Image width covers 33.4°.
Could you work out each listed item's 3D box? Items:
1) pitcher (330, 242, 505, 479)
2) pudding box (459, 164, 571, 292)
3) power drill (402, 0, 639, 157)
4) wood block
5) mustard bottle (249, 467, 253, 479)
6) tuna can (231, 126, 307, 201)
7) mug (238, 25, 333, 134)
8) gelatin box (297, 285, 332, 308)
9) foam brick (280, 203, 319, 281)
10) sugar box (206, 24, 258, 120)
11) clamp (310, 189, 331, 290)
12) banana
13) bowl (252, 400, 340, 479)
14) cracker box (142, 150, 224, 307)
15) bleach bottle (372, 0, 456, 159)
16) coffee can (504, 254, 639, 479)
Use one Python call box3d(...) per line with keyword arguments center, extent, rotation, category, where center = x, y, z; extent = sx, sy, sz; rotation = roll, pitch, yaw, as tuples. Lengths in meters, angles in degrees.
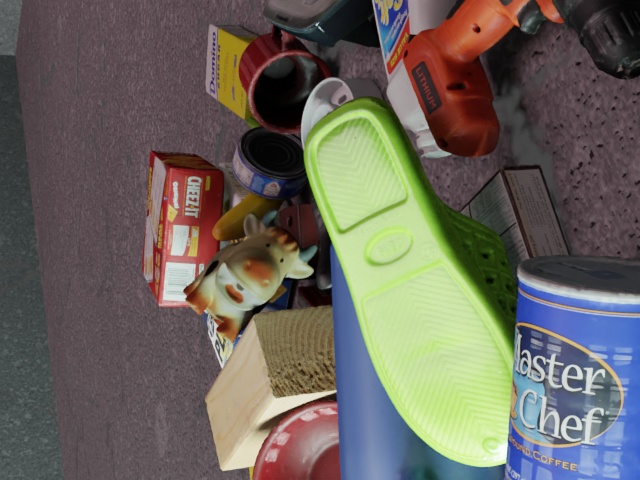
box3d(center=(0.073, 0.111, 0.852), extent=(0.149, 0.144, 0.243), rotation=(-29, 60, 52), category="pitcher")
box3d(center=(0.140, 0.015, 0.777), extent=(0.090, 0.039, 0.113), rotation=(129, 132, -55), category="pudding box")
box3d(center=(0.138, -0.141, 0.730), extent=(0.188, 0.057, 0.184), rotation=(-51, 45, 46), category="power drill")
box3d(center=(-0.044, 0.154, 1.085), extent=(0.206, 0.090, 0.090), rotation=(122, 138, -55), category="wood block")
box3d(center=(-0.049, 0.281, 1.228), extent=(0.096, 0.058, 0.191), rotation=(-20, 73, 63), category="mustard bottle")
box3d(center=(-0.052, -0.085, 1.171), extent=(0.034, 0.086, 0.086), rotation=(113, 147, -44), category="tuna can")
box3d(center=(-0.040, -0.181, 1.126), extent=(0.081, 0.093, 0.117), rotation=(-119, 24, -56), category="mug")
box3d(center=(-0.001, 0.102, 1.134), extent=(0.073, 0.030, 0.089), rotation=(-130, 42, -57), category="gelatin box")
box3d(center=(-0.007, 0.001, 1.114), extent=(0.053, 0.051, 0.078), rotation=(162, 104, -67), category="foam brick")
box3d(center=(-0.100, -0.212, 1.328), extent=(0.176, 0.048, 0.093), rotation=(-143, 54, -60), category="sugar box")
box3d(center=(0.017, 0.007, 1.011), extent=(0.164, 0.036, 0.210), rotation=(63, -167, -55), category="clamp")
box3d(center=(-0.069, -0.061, 1.196), extent=(0.197, 0.069, 0.037), rotation=(-79, 3, -45), category="banana")
box3d(center=(0.020, 0.232, 0.997), extent=(0.055, 0.162, 0.162), rotation=(27, -127, -66), category="bowl")
box3d(center=(-0.173, -0.019, 1.320), extent=(0.214, 0.072, 0.164), rotation=(-145, 60, -73), category="cracker box")
box3d(center=(0.083, -0.194, 0.870), extent=(0.103, 0.068, 0.251), rotation=(158, 106, -65), category="bleach bottle")
box3d(center=(0.165, 0.087, 0.638), extent=(0.103, 0.102, 0.140), rotation=(-154, 65, -65), category="coffee can")
